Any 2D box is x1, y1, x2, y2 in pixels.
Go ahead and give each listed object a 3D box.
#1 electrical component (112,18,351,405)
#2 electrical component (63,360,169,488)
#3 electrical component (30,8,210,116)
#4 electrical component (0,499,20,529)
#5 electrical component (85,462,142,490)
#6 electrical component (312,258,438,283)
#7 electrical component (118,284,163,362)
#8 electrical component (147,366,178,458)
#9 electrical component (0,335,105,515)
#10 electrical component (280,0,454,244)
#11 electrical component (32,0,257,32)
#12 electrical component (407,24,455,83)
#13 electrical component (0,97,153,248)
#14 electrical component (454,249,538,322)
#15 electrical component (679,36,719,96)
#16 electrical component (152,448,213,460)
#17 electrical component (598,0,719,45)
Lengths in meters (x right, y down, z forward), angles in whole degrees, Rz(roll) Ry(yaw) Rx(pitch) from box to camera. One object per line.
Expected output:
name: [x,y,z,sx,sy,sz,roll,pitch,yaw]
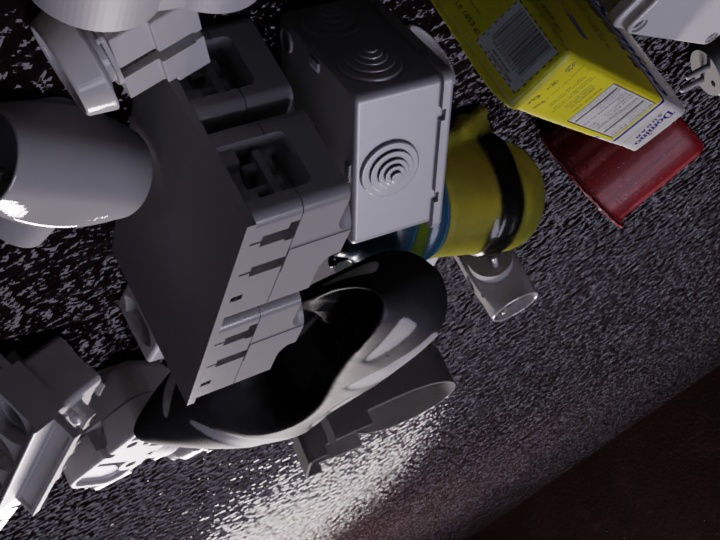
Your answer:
electrical component: [-0.069,-0.023,0.542,0.060,0.105,0.186,-20,158,-27]
electrical component: [-0.177,0.108,0.780,0.095,0.059,0.054,-37,159,20]
electrical component: [-0.096,-0.093,0.427,0.055,0.048,0.066,-34,162,-12]
electrical component: [-0.289,0.166,0.779,0.056,0.050,0.089,-10,152,-44]
electrical component: [-0.196,0.148,0.880,0.078,0.040,0.040,-26,160,-10]
electrical component: [0.000,0.000,0.768,0.078,0.057,0.113,-21,159,-23]
electrical component: [-0.101,0.014,0.677,0.077,0.047,0.065,-16,157,-37]
electrical component: [-0.124,0.098,0.841,0.138,0.052,0.074,-33,165,10]
electrical component: [-0.215,0.098,0.695,0.063,0.079,0.121,-42,173,-43]
electrical component: [-0.001,-0.072,0.514,0.048,0.099,0.099,-17,135,-20]
electrical component: [-0.049,-0.134,0.380,0.138,0.052,0.073,-17,157,-30]
electrical component: [0.021,-0.102,0.577,0.046,0.040,0.040,-35,160,28]
electrical component: [-0.148,-0.037,0.490,0.079,0.044,0.077,-40,158,27]
electrical component: [0.106,-0.006,0.872,0.043,0.077,0.079,-30,160,0]
electrical component: [0.272,-0.154,0.794,0.079,0.043,0.077,-27,161,-6]
electrical component: [-0.155,0.142,0.919,0.062,0.048,0.048,-30,161,20]
electrical component: [0.192,-0.183,0.593,0.109,0.056,0.108,-7,151,-47]
